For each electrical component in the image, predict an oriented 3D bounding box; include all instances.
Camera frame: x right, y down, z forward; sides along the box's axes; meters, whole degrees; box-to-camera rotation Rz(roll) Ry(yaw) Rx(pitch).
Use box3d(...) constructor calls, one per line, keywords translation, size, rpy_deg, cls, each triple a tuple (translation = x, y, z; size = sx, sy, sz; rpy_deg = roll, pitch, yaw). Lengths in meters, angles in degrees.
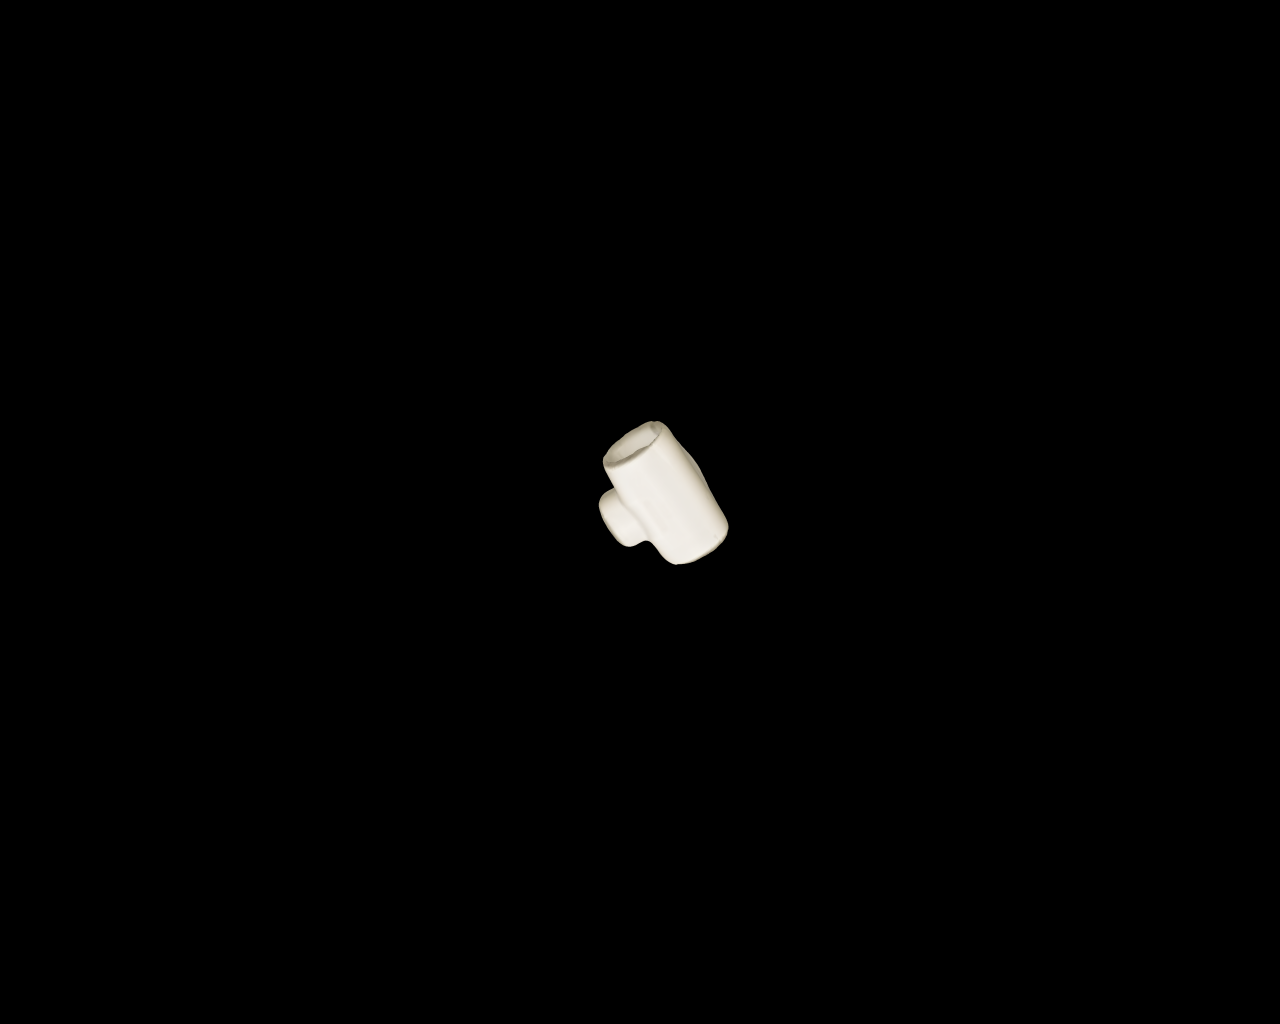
box3d(translation=(0.001, -0.003, 0.650), size=(0.079, 0.077, 0.043), rpy_deg=(-29, 24, 14), cls="electrical component")
